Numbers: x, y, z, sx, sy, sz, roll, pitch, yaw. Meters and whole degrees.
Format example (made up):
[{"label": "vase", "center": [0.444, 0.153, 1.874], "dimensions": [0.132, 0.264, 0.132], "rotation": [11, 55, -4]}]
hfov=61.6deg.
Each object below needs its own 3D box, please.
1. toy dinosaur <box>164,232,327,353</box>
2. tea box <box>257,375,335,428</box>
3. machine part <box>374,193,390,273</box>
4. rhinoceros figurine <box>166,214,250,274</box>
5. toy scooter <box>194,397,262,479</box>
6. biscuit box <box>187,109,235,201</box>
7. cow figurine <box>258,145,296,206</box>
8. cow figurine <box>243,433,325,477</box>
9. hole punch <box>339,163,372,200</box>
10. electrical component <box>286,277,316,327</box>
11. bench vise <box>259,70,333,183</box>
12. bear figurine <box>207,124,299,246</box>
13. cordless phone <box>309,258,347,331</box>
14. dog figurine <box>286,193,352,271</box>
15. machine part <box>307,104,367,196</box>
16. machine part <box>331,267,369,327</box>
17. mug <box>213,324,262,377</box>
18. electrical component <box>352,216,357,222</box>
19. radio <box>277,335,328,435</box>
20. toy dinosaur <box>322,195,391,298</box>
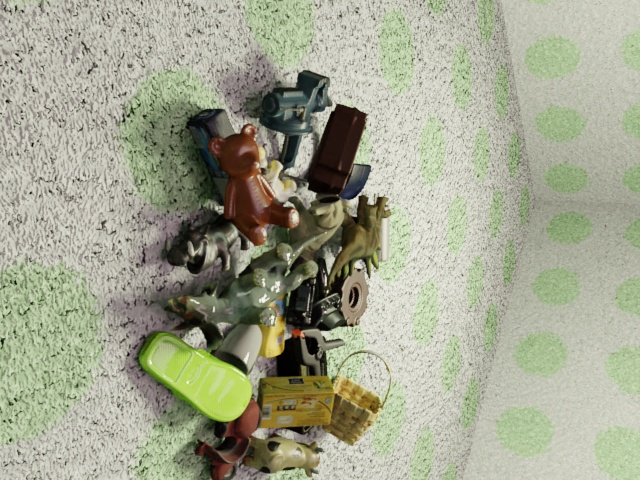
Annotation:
[{"label": "toy dinosaur", "center": [-0.135, 0.097, 1.100], "dimensions": [0.405, 0.192, 0.131], "rotation": [-34, 103, -55]}, {"label": "tea box", "center": [-0.058, 0.374, 1.247], "dimensions": [0.170, 0.068, 0.098], "rotation": [3, 111, -16]}, {"label": "machine part", "center": [0.174, -0.022, 1.636], "dimensions": [0.079, 0.079, 0.243], "rotation": [-16, 107, -55]}, {"label": "rhinoceros figurine", "center": [-0.215, 0.006, 1.048], "dimensions": [0.190, 0.073, 0.112], "rotation": [-39, 127, -48]}, {"label": "toy scooter", "center": [-0.199, 0.413, 1.133], "dimensions": [0.135, 0.075, 0.184], "rotation": [45, 62, -49]}, {"label": "biscuit box", "center": [-0.189, -0.161, 1.076], "dimensions": [0.063, 0.059, 0.202], "rotation": [-51, 135, -38]}, {"label": "cow figurine", "center": [-0.127, -0.131, 1.174], "dimensions": [0.167, 0.068, 0.098], "rotation": [51, 60, -46]}, {"label": "cow figurine", "center": [-0.076, 0.513, 1.285], "dimensions": [0.194, 0.127, 0.085], "rotation": [26, 76, -53]}, {"label": "hole punch", "center": [0.077, -0.162, 1.461], "dimensions": [0.142, 0.092, 0.115], "rotation": [-11, 107, -60]}, {"label": "electrical component", "center": [-0.047, 0.145, 1.276], "dimensions": [0.134, 0.058, 0.115], "rotation": [113, -17, -78]}, {"label": "bench vise", "center": [-0.059, -0.258, 1.220], "dimensions": [0.223, 0.129, 0.240], "rotation": [-39, 147, -59]}, {"label": "bear figurine", "center": [-0.127, -0.108, 1.013], "dimensions": [0.120, 0.132, 0.195], "rotation": [-27, 127, -33]}, {"label": "cordless phone", "center": [0.001, 0.141, 1.398], "dimensions": [0.146, 0.089, 0.184], "rotation": [-10, 93, -65]}, {"label": "dog figurine", "center": [-0.003, -0.005, 1.278], "dimensions": [0.121, 0.173, 0.190], "rotation": [-49, 134, -58]}, {"label": "machine part", "center": [0.037, -0.211, 1.300], "dimensions": [0.201, 0.087, 0.201], "rotation": [146, -37, -80]}, {"label": "machine part", "center": [0.082, 0.161, 1.541], "dimensions": [0.179, 0.056, 0.179], "rotation": [-9, 100, -57]}, {"label": "mug", "center": [-0.163, 0.237, 1.156], "dimensions": [0.109, 0.081, 0.107], "rotation": [64, 36, -30]}, {"label": "electrical component", "center": [0.090, -0.003, 1.537], "dimensions": [0.074, 0.048, 0.119], "rotation": [31, 69, -54]}, {"label": "radio", "center": [-0.040, 0.357, 1.365], "dimensions": [0.131, 0.073, 0.229], "rotation": [-17, 109, -55]}, {"label": "toy dinosaur", "center": [0.104, 0.001, 1.401], "dimensions": [0.471, 0.105, 0.198], "rotation": [-32, 121, -58]}]
